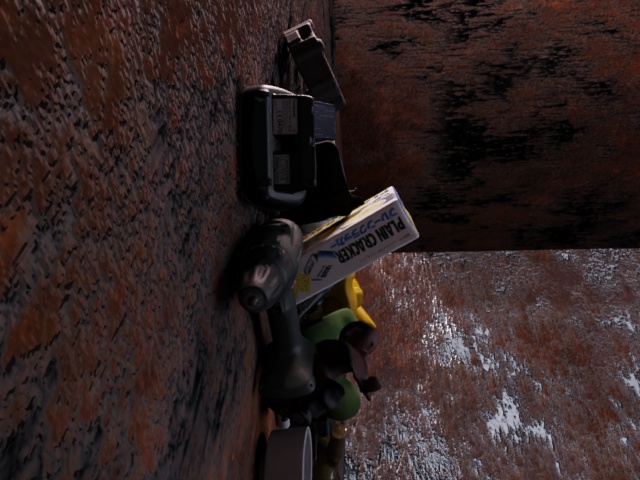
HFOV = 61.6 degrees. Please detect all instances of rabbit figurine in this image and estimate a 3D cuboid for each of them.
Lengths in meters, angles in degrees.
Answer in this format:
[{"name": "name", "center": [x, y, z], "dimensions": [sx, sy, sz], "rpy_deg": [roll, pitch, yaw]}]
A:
[{"name": "rabbit figurine", "center": [0.048, 0.121, 1.077], "dimensions": [0.162, 0.122, 0.173], "rpy_deg": [59, 16, -3]}, {"name": "rabbit figurine", "center": [0.014, 0.214, 0.865], "dimensions": [0.159, 0.121, 0.170], "rpy_deg": [-20, 86, -58]}]

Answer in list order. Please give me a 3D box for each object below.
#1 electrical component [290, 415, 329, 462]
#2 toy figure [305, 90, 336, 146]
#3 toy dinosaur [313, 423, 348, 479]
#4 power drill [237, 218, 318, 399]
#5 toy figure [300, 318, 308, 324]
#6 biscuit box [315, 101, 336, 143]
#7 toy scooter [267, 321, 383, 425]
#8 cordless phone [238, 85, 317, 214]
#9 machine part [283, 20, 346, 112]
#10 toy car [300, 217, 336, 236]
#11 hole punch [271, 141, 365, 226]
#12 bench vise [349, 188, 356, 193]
[{"name": "electrical component", "center": [-0.022, 0.305, 0.905], "dimensions": [0.119, 0.075, 0.047], "rpy_deg": [-81, 169, -49]}, {"name": "toy figure", "center": [-0.008, -0.215, 1.087], "dimensions": [0.082, 0.089, 0.180], "rpy_deg": [66, 26, -64]}, {"name": "toy dinosaur", "center": [0.002, 0.503, 0.966], "dimensions": [0.198, 0.105, 0.471], "rpy_deg": [88, 9, -51]}, {"name": "power drill", "center": [-0.053, 0.087, 0.641], "dimensions": [0.232, 0.086, 0.207], "rpy_deg": [-86, 166, -64]}, {"name": "toy figure", "center": [-0.012, 0.174, 1.121], "dimensions": [0.057, 0.064, 0.154], "rpy_deg": [-55, 175, 11]}, {"name": "biscuit box", "center": [-0.028, -0.177, 0.819], "dimensions": [0.202, 0.059, 0.062], "rpy_deg": [-31, 119, -70]}, {"name": "toy scooter", "center": [0.016, 0.188, 0.720], "dimensions": [0.075, 0.184, 0.135], "rpy_deg": [58, -7, -24]}, {"name": "cordless phone", "center": [-0.057, -0.105, 0.693], "dimensions": [0.184, 0.089, 0.146], "rpy_deg": [143, -55, -83]}, {"name": "machine part", "center": [-0.007, -0.307, 0.979], "dimensions": [0.179, 0.056, 0.179], "rpy_deg": [-26, 91, -84]}, {"name": "toy car", "center": [-0.002, -0.003, 0.979], "dimensions": [0.103, 0.109, 0.161], "rpy_deg": [-88, 173, -59]}, {"name": "hole punch", "center": [-0.013, -0.084, 0.819], "dimensions": [0.092, 0.142, 0.115], "rpy_deg": [-83, 159, -82]}, {"name": "bench vise", "center": [0.050, -0.072, 1.524], "dimensions": [0.224, 0.129, 0.240], "rpy_deg": [-71, 152, -80]}]
